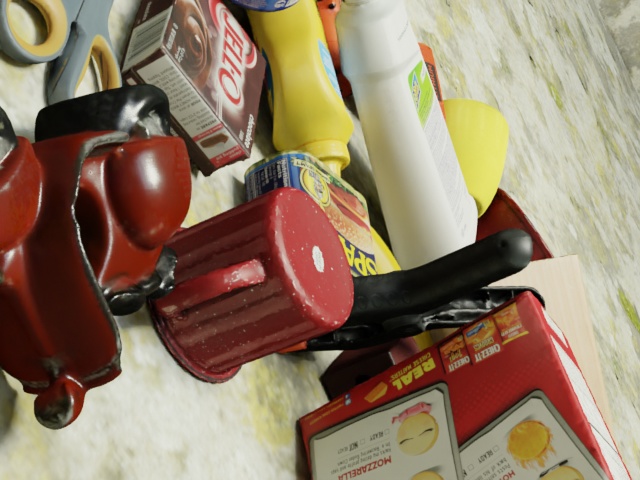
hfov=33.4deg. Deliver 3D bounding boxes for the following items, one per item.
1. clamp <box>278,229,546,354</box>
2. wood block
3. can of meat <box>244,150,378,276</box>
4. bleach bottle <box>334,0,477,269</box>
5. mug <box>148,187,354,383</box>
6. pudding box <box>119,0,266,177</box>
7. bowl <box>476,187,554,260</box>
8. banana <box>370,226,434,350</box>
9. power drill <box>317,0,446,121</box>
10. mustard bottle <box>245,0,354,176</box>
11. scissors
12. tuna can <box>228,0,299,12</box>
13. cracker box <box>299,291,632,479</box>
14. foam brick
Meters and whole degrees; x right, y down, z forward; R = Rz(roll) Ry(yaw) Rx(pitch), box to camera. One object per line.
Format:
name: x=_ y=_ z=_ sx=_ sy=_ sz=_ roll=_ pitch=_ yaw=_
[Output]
clamp: x=0.058 y=0.041 z=0.653 sx=0.120 sy=0.172 sz=0.039 roll=46 pitch=36 yaw=-54
wood block: x=0.148 y=0.121 z=0.779 sx=0.090 sy=0.090 sz=0.206 roll=-9 pitch=86 yaw=-22
can of meat: x=-0.004 y=0.001 z=0.691 sx=0.102 sy=0.058 sz=0.084 roll=37 pitch=36 yaw=-47
bleach bottle: x=0.062 y=-0.095 z=0.816 sx=0.102 sy=0.068 sz=0.251 roll=-76 pitch=152 yaw=-51
mug: x=-0.040 y=0.022 z=0.569 sx=0.117 sy=0.082 sz=0.093 roll=-2 pitch=72 yaw=-64
pudding box: x=-0.075 y=-0.108 z=0.659 sx=0.090 sy=0.039 sz=0.113 roll=50 pitch=29 yaw=-32
bowl: x=0.183 y=0.032 z=1.002 sx=0.162 sy=0.055 sz=0.162 roll=60 pitch=1 yaw=-3
banana: x=0.052 y=0.060 z=0.775 sx=0.069 sy=0.037 sz=0.198 roll=-4 pitch=73 yaw=-68
power drill: x=0.035 y=-0.172 z=0.915 sx=0.187 sy=0.057 sz=0.184 roll=29 pitch=48 yaw=-49
mustard bottle: x=-0.016 y=-0.120 z=0.757 sx=0.096 sy=0.058 sz=0.191 roll=77 pitch=-1 yaw=-73
scissors: x=-0.138 y=-0.144 z=0.593 sx=0.096 sy=0.016 sz=0.202 roll=39 pitch=37 yaw=-45
tuna can: x=-0.039 y=-0.192 z=0.697 sx=0.086 sy=0.034 sz=0.086 roll=11 pitch=62 yaw=-20
cracker box: x=0.088 y=0.157 z=0.572 sx=0.072 sy=0.164 sz=0.214 roll=43 pitch=23 yaw=-42
foam brick: x=0.045 y=0.107 z=0.704 sx=0.078 sy=0.053 sz=0.051 roll=65 pitch=25 yaw=-3
